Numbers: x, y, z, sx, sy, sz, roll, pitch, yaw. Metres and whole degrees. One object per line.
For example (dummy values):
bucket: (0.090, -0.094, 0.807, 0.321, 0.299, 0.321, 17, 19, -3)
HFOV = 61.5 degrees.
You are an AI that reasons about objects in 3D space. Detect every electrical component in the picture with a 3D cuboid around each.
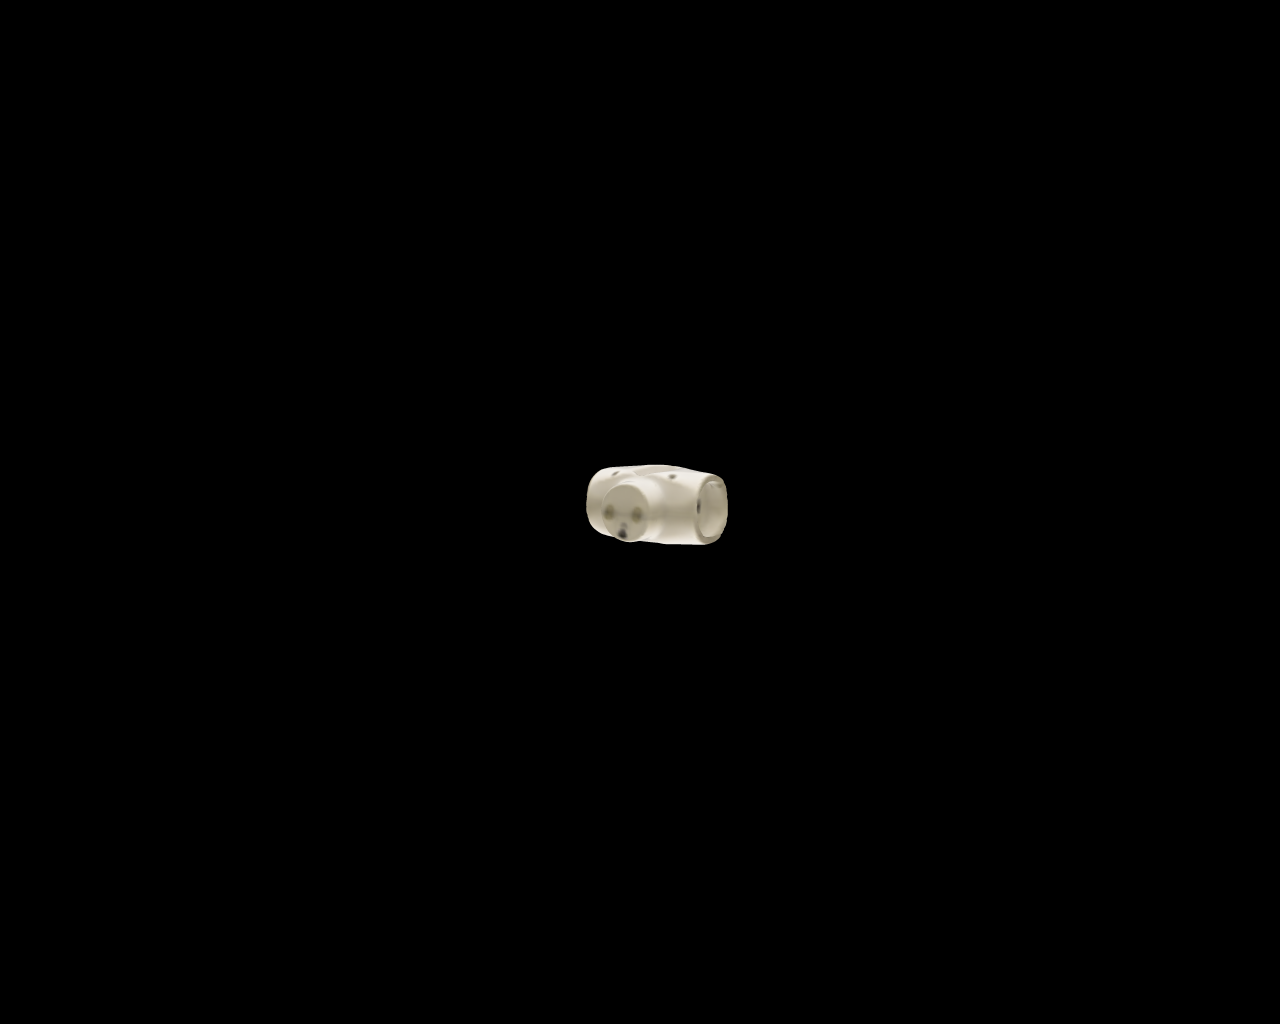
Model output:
electrical component: (0.001, -0.003, 0.650, 0.077, 0.043, 0.079, 6, 11, 32)
